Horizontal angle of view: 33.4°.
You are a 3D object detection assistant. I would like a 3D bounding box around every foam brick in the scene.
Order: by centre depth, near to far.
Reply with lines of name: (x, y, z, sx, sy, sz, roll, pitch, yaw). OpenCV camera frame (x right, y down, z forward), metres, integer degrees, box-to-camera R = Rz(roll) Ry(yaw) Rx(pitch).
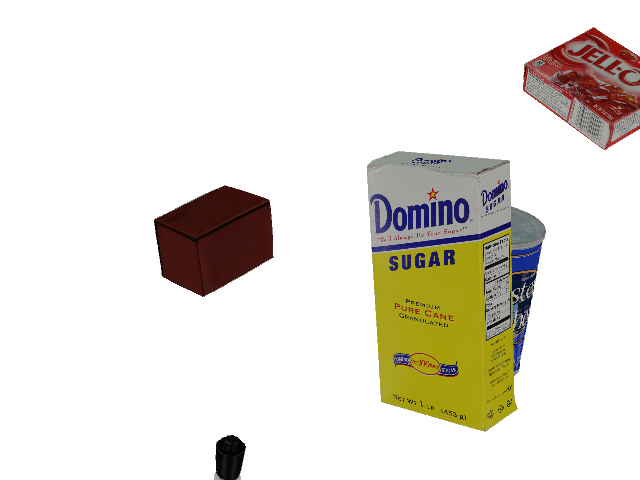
foam brick: (-0.082, -0.002, 0.831, 0.053, 0.051, 0.078, 21, 38, 40)

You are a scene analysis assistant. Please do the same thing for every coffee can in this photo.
coffee can: (0.145, 0.046, 0.985, 0.103, 0.140, 0.103, 5, 23, -2)

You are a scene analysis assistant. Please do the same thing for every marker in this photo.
marker: (-0.063, 0.176, 0.700, 0.020, 0.121, 0.020, 6, 31, -4)

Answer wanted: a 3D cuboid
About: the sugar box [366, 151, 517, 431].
sugar box: (0.081, 0.032, 0.719, 0.094, 0.176, 0.048, 8, 22, 41)

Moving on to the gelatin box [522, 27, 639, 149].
gelatin box: (0.206, -0.115, 0.790, 0.073, 0.030, 0.089, -29, 53, -22)
